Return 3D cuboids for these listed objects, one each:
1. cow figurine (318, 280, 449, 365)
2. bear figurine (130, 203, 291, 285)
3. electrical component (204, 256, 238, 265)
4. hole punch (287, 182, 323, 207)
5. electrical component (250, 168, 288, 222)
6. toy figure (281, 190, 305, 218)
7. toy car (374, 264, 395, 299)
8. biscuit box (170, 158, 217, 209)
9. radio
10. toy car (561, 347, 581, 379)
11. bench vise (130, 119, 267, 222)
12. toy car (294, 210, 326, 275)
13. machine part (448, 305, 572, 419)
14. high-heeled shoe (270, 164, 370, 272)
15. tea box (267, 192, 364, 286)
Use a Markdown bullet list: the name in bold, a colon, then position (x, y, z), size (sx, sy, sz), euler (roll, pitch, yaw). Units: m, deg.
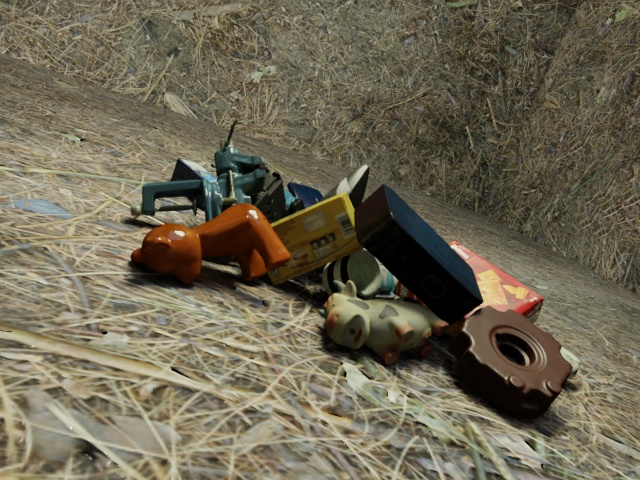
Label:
- **cow figurine**: position (0.085, 0.118, 0.794), size (0.195, 0.085, 0.127), euler (4, 28, -45)
- **bear figurine**: position (-0.163, 0.020, 0.790), size (0.196, 0.120, 0.132), euler (-27, 89, -39)
- **electrical component**: position (-0.165, 0.006, 0.896), size (0.094, 0.063, 0.021), euler (14, 15, -22)
- **hole punch**: position (-0.037, -0.086, 1.409), size (0.142, 0.092, 0.116), euler (14, 18, -41)
- **electrical component**: position (-0.125, -0.062, 1.080), size (0.058, 0.134, 0.114), euler (24, -29, 23)
- **toy figure**: position (-0.123, -0.085, 1.209), size (0.180, 0.089, 0.082), euler (7, 1, 23)
- **toy car**: position (0.084, 0.047, 1.035), size (0.109, 0.102, 0.162), euler (12, 18, -38)
- **biscuit box**: position (-0.281, -0.128, 1.252), size (0.059, 0.062, 0.203), euler (11, 17, -39)
- **radio**: position (0.158, 0.025, 0.862), size (0.229, 0.073, 0.131), euler (40, 23, -16)
- **toy car**: position (0.380, 0.193, 1.004), size (0.202, 0.056, 0.073), euler (32, 17, 37)
- **bench vise**: position (-0.213, -0.084, 0.958), size (0.241, 0.223, 0.129), euler (-5, -10, -12)
- **toy car**: position (-0.022, 0.004, 1.057), size (0.202, 0.089, 0.053), euler (27, -19, 49)
- **machine part**: position (0.284, 0.174, 0.803), size (0.179, 0.056, 0.179), euler (12, 36, -9)
- **high-heeled shoe**: position (-0.023, -0.053, 0.980), size (0.145, 0.248, 0.086), euler (30, -6, 23)
- **tea box**: position (-0.017, -0.002, 0.895), size (0.170, 0.098, 0.068), euler (-21, 6, 14)
